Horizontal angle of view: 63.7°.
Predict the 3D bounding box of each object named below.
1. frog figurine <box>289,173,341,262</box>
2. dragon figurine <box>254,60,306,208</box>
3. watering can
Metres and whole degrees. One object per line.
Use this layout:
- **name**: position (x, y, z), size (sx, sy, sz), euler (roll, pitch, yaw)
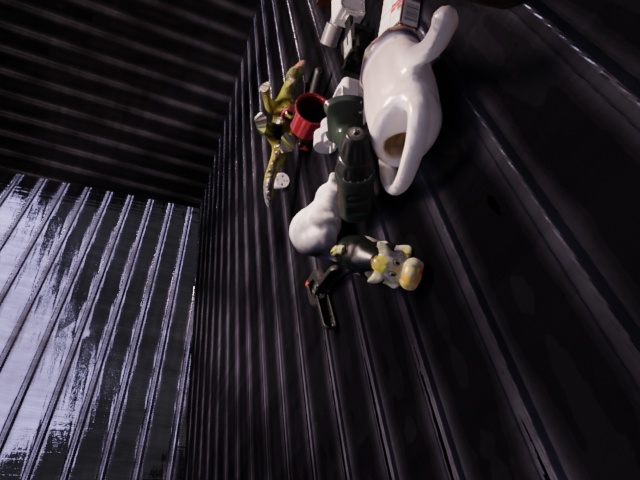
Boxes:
- **frog figurine**: position (0.003, -0.050, 0.994), size (0.139, 0.123, 0.158), euler (-77, -9, -76)
- **dragon figurine**: position (-0.097, -0.301, 1.438), size (0.244, 0.122, 0.408), euler (-34, -45, -79)
- **watering can**: position (0.123, -0.218, 0.725), size (0.339, 0.104, 0.230), euler (98, 170, -55)
